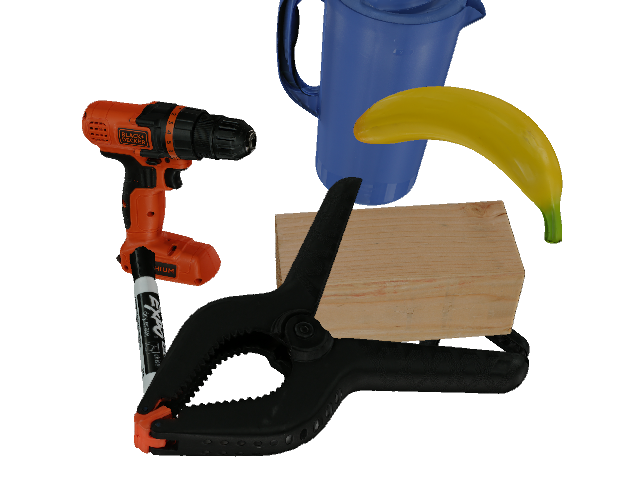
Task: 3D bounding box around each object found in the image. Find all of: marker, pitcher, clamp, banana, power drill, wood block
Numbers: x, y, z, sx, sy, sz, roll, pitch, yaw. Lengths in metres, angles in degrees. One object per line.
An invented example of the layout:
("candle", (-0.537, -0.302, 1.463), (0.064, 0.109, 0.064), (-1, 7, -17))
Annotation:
("marker", (-0.121, 0.057, 0.754), (0.020, 0.121, 0.020), (-9, -32, -6))
("pitcher", (0.048, -0.155, 1.039), (0.144, 0.243, 0.149), (-29, 56, -31))
("clamp", (-0.012, 0.049, 0.583), (0.209, 0.165, 0.036), (-20, -33, -23))
("banana", (0.094, -0.068, 0.716), (0.037, 0.070, 0.198), (15, 14, -44))
("clamp", (0.151, 0.071, 1.133), (0.120, 0.171, 0.039), (3, -43, -9))
("power drill", (-0.146, -0.049, 1.080), (0.185, 0.188, 0.057), (10, 30, 21))
("wood block", (0.065, 0.031, 0.952), (0.206, 0.091, 0.090), (-4, -43, -5))
